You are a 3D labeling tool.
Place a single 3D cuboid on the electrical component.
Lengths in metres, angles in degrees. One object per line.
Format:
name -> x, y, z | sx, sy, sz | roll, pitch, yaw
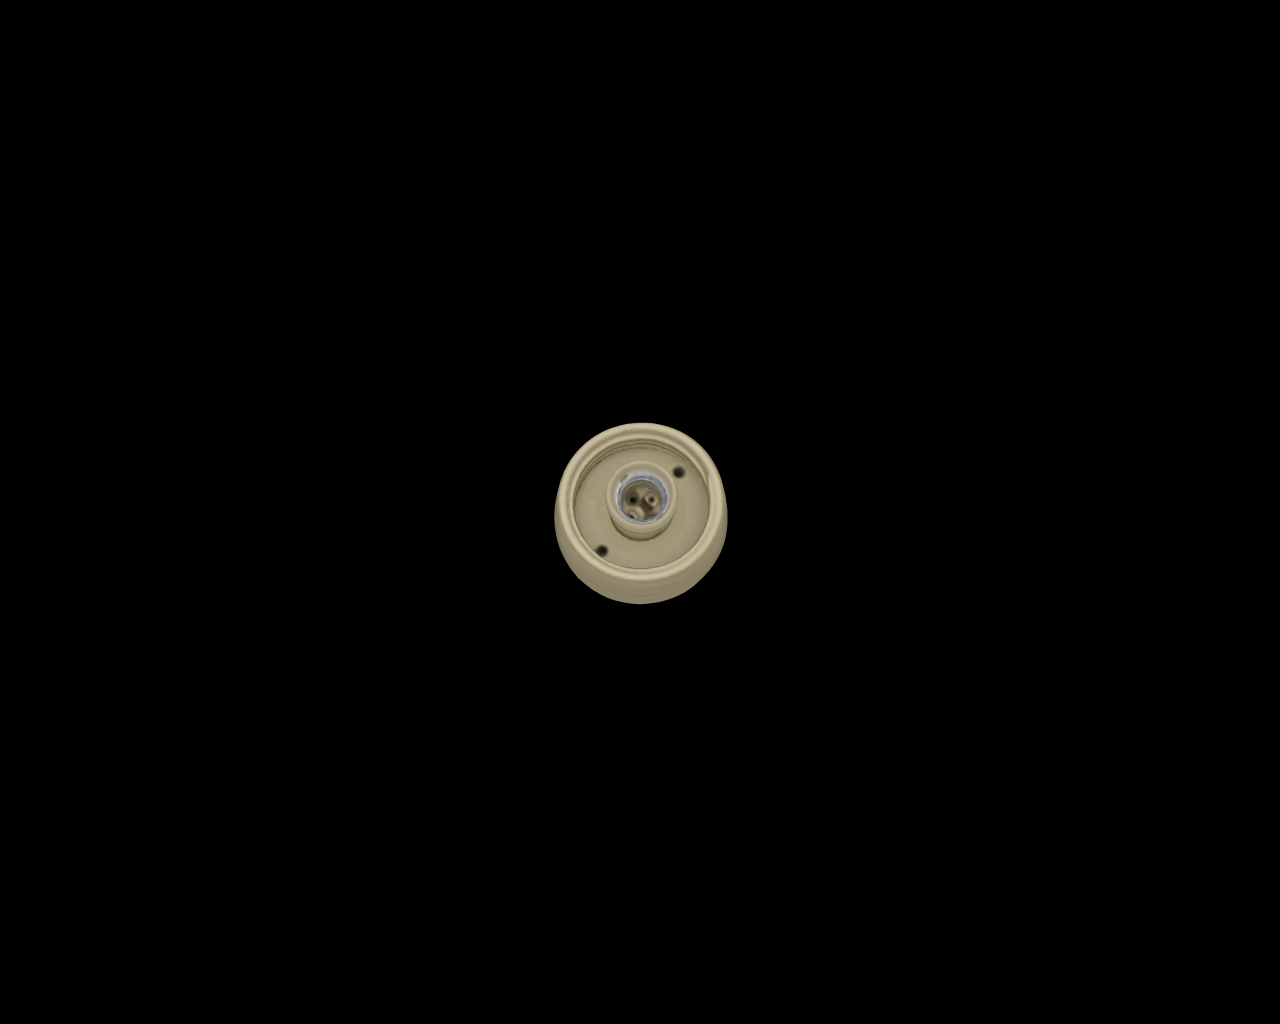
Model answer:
electrical component -> 0.001, -0.003, 0.650 | 0.108, 0.108, 0.060 | 0, -16, 0
